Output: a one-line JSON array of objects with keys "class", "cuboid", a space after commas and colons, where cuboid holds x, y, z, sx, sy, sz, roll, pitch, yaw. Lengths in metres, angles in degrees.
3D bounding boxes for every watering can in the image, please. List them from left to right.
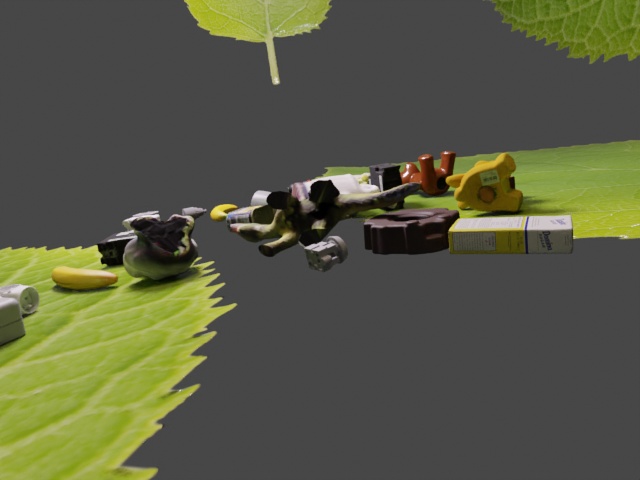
[{"class": "watering can", "cuboid": [0.046, -0.102, 1.260, 0.225, 0.103, 0.350, -11, 12, -9]}]

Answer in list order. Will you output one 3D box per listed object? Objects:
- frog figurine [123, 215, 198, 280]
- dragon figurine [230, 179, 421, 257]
[{"class": "frog figurine", "cuboid": [-0.300, 0.030, 0.960, 0.139, 0.123, 0.156, -29, -14, -40]}, {"class": "dragon figurine", "cuboid": [0.003, -0.053, 1.060, 0.409, 0.122, 0.243, -11, 2, 9]}]
